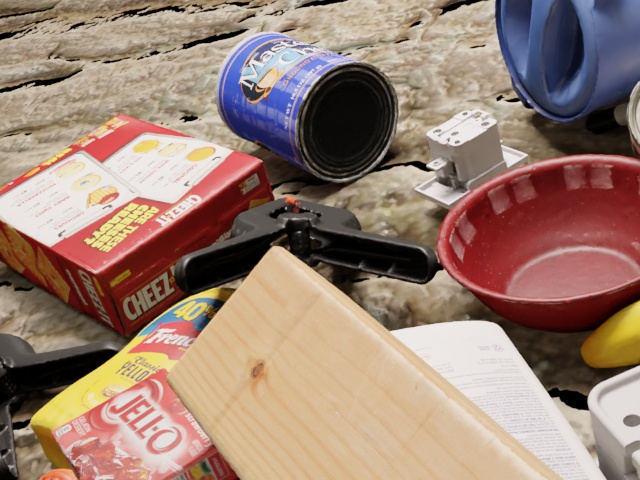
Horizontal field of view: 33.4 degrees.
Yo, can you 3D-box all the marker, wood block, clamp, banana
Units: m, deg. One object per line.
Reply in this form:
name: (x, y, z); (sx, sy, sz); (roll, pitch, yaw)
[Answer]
marker: (0.255, -0.103, 0.810); (0.121, 0.020, 0.020); (-16, 24, 45)
wood block: (0.027, 0.096, 0.468); (0.091, 0.090, 0.206); (-51, 39, 0)
clamp: (-0.005, 0.001, 0.748); (0.164, 0.036, 0.210); (0, 12, 2)
banana: (0.233, 0.053, 0.566); (0.198, 0.037, 0.069); (11, 84, 41)
clamp: (-0.213, 0.097, 0.749); (0.120, 0.039, 0.172); (-35, 35, -29)

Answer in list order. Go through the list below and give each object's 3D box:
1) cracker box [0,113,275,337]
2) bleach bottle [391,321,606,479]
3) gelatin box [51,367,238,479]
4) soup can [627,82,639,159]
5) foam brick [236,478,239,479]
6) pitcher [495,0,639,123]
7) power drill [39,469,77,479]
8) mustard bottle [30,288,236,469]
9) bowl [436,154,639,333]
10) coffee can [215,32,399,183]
cracker box: (-0.162, -0.020, 0.878); (0.164, 0.072, 0.214); (-37, 37, -27)
bleach bottle: (0.091, 0.135, 0.507); (0.102, 0.068, 0.251); (-9, 31, -11)
gelatin box: (-0.095, 0.113, 0.570); (0.073, 0.030, 0.089); (-29, 33, -16)
soup can: (0.243, -0.079, 0.721); (0.069, 0.068, 0.102); (-7, -4, 17)
foam brick: (-0.062, 0.137, 0.599); (0.078, 0.053, 0.051); (-30, 33, -17)
pitcher: (0.267, -0.183, 0.843); (0.242, 0.145, 0.149); (-19, 24, -18)
power drill: (-0.235, 0.195, 0.593); (0.188, 0.057, 0.184); (3, 33, 26)
mustard bottle: (-0.084, 0.084, 0.688); (0.096, 0.058, 0.191); (16, 44, 41)
bowl: (0.159, 0.010, 0.682); (0.162, 0.055, 0.162); (-13, 32, 8)
coffee can: (-0.014, -0.118, 0.925); (0.102, 0.103, 0.140); (-31, 34, -21)
